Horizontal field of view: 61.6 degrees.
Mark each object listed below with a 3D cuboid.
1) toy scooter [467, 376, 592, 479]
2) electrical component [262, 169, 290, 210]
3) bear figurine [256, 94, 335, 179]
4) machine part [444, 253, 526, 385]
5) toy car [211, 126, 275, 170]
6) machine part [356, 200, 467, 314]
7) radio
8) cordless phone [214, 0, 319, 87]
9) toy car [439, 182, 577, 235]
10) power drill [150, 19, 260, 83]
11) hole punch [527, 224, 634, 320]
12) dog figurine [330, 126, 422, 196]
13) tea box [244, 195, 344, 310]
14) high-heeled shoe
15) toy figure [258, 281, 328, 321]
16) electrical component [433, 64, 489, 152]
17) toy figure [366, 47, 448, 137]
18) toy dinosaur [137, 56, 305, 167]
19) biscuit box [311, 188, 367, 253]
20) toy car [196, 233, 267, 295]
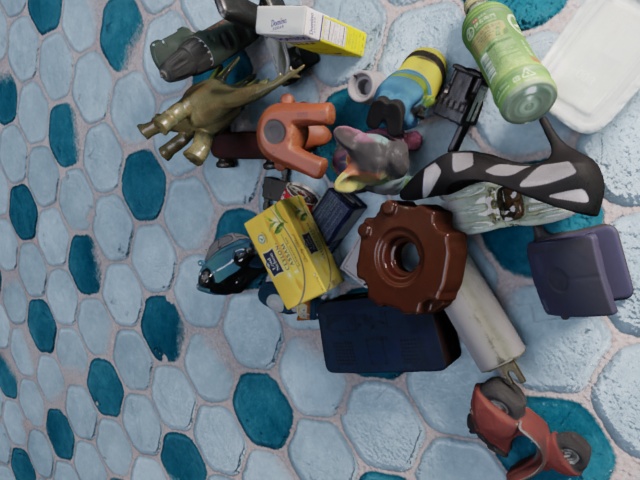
[{"bbox_3d":[0.292,0.301,0.806,0.184,0.075,0.135,37,119,19],"label":"toy scooter"},{"bbox_3d":[-0.084,-0.096,1.028,0.063,0.021,0.094,20,110,32],"label":"electrical component"},{"bbox_3d":[-0.022,-0.170,0.884,0.132,0.196,0.120,14,102,16],"label":"bear figurine"},{"bbox_3d":[0.232,0.107,0.810,0.079,0.079,0.243,-37,77,34],"label":"machine part"},{"bbox_3d":[-0.137,-0.181,1.032,0.202,0.053,0.089,6,107,39],"label":"toy car"},{"bbox_3d":[0.131,0.025,0.796,0.180,0.056,0.179,0,90,43],"label":"machine part"},{"bbox_3d":[0.109,0.152,0.909,0.230,0.073,0.131,-12,91,34],"label":"radio"},{"bbox_3d":[-0.095,-0.340,0.893,0.089,0.184,0.146,-19,87,32],"label":"cordless phone"},{"bbox_3d":[0.264,-0.052,0.770,0.202,0.056,0.073,-9,93,36],"label":"toy car"},{"bbox_3d":[-0.235,-0.349,0.986,0.207,0.232,0.085,10,134,53],"label":"power drill"},{"bbox_3d":[0.340,0.045,0.718,0.116,0.092,0.142,-17,92,40],"label":"hole punch"},{"bbox_3d":[0.061,-0.119,0.803,0.192,0.219,0.108,7,99,33],"label":"dog figurine"},{"bbox_3d":[-0.044,0.021,0.917,0.098,0.068,0.169,-31,87,34],"label":"tea box"},{"bbox_3d":[0.232,-0.058,0.709,0.249,0.086,0.145,-26,73,32],"label":"high-heeled shoe"},{"bbox_3d":[-0.047,0.120,1.023,0.155,0.058,0.064,15,145,31],"label":"toy figure"},{"bbox_3d":[0.203,-0.189,0.780,0.048,0.075,0.119,32,118,26],"label":"electrical component"},{"bbox_3d":[0.130,-0.212,0.766,0.082,0.180,0.089,42,133,1],"label":"toy figure"},{"bbox_3d":[-0.196,-0.235,0.951,0.472,0.198,0.105,14,151,52],"label":"toy dinosaur"},{"bbox_3d":[-0.002,-0.003,0.965,0.063,0.059,0.202,46,121,17],"label":"biscuit box"},{"bbox_3d":[-0.177,0.039,1.073,0.161,0.109,0.103,-37,60,25],"label":"toy car"}]
